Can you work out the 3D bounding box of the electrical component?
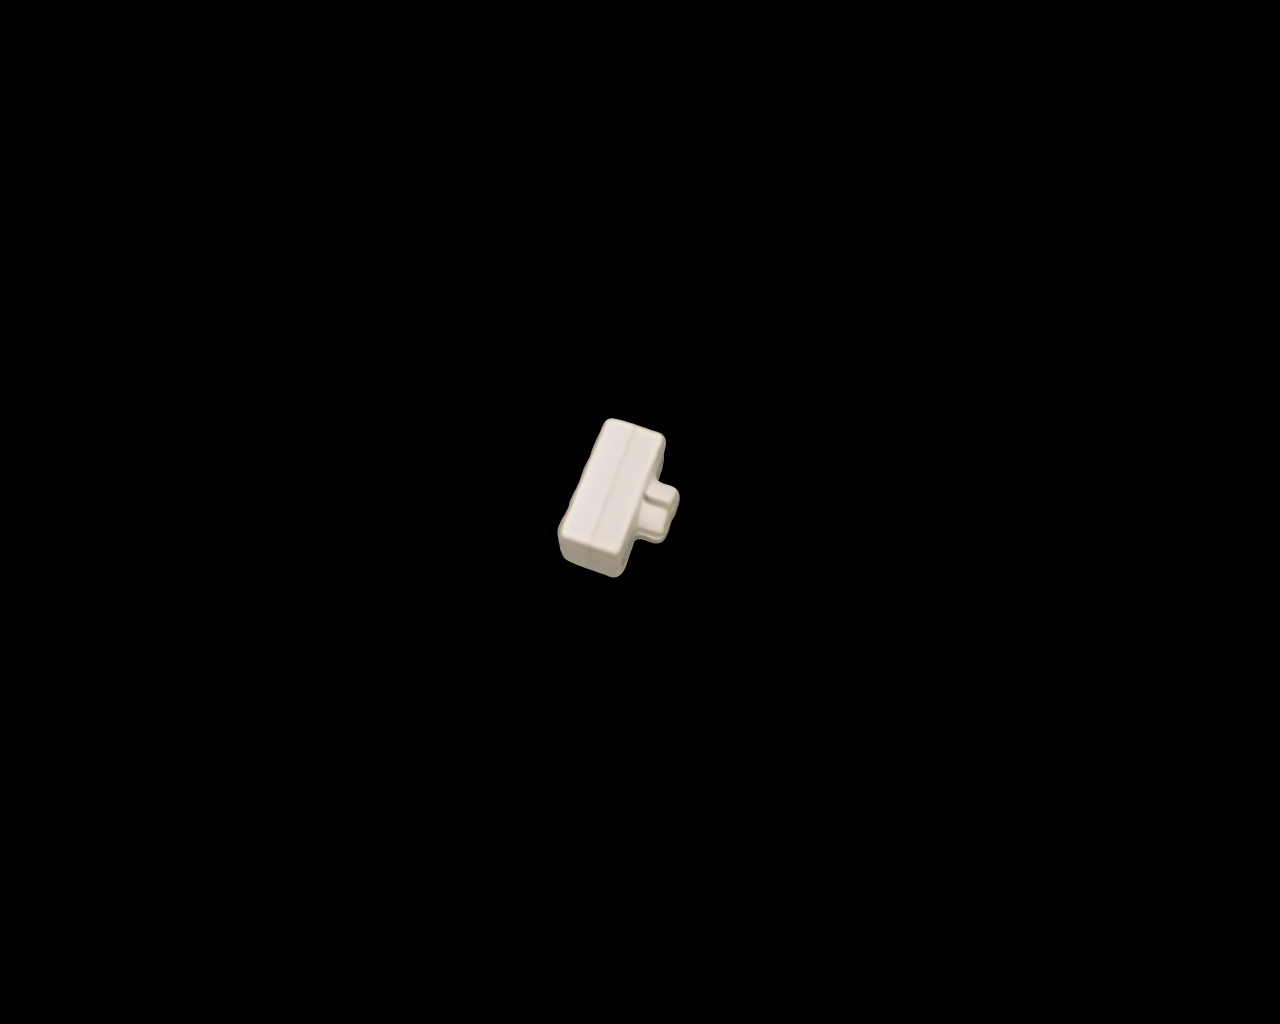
[{"bbox_3d":[0.001,-0.003,0.650,0.076,0.083,0.047,19,-19,7],"label":"electrical component"}]
